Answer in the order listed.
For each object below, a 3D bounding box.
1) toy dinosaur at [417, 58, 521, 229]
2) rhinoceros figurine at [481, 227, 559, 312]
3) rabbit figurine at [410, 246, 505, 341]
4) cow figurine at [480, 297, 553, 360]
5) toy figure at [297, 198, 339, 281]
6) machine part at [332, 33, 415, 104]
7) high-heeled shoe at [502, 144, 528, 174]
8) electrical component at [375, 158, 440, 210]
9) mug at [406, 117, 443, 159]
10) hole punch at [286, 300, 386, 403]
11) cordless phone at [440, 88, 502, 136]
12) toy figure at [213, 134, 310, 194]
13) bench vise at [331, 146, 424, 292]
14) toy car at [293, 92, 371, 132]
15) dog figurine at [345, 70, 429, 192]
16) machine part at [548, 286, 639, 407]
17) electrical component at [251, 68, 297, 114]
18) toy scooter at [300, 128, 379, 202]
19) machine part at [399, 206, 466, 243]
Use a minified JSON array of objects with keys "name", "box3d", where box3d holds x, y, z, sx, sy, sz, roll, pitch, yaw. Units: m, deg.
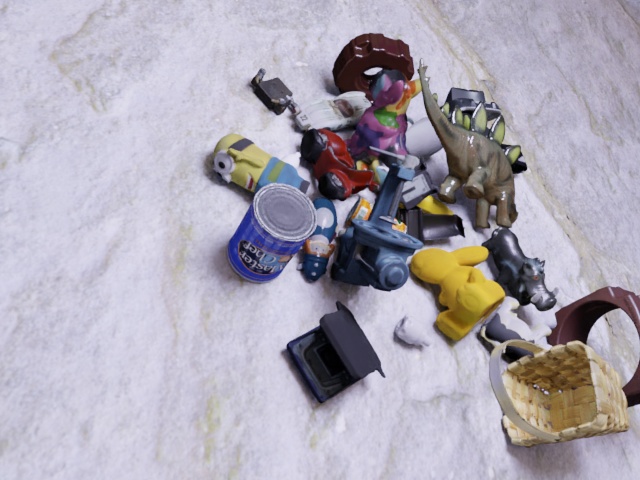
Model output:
[{"name":"toy dinosaur","box3d":[0.309,-0.163,1.083,0.470,0.105,0.198,35,66,-42]},{"name":"rhinoceros figurine","box3d":[0.402,0.061,1.077,0.073,0.112,0.190,-2,53,-32]},{"name":"rabbit figurine","box3d":[0.253,0.070,0.993,0.173,0.121,0.162,39,54,25]},{"name":"cow figurine","box3d":[0.382,0.196,1.005,0.167,0.068,0.098,42,55,6]},{"name":"toy figure","box3d":[-0.004,-0.002,0.940,0.064,0.057,0.154,-4,55,15]},{"name":"machine part","box3d":[0.116,-0.364,1.167,0.179,0.179,0.056,8,59,-23]},{"name":"high-heeled shoe","box3d":[0.399,-0.165,1.243,0.145,0.086,0.249,44,48,0]},{"name":"electrical component","box3d":[0.164,-0.097,1.038,0.074,0.119,0.048,55,15,-17]},{"name":"mug","box3d":[0.205,-0.220,1.177,0.107,0.081,0.109,-38,85,-30]},{"name":"hole punch","box3d":[0.024,0.176,0.829,0.142,0.092,0.115,55,23,17]},{"name":"cordless phone","box3d":[0.380,-0.279,1.263,0.146,0.088,0.184,-2,38,-28]},{"name":"toy figure","box3d":[-0.104,-0.119,0.946,0.180,0.082,0.089,24,32,-3]},{"name":"bench vise","box3d":[0.101,-0.027,0.887,0.129,0.240,0.224,16,11,-10]},{"name":"toy car","box3d":[0.033,-0.265,1.128,0.202,0.056,0.073,-21,71,-37]},{"name":"dog figurine","box3d":[0.143,-0.220,1.054,0.108,0.219,0.191,-16,68,-31]},{"name":"machine part","box3d":[0.539,0.203,0.997,0.087,0.201,0.201,14,54,-23]},{"name":"electrical component","box3d":[-0.093,-0.301,1.092,0.078,0.045,0.102,-27,75,-36]},{"name":"toy scooter","box3d":[0.043,-0.139,1.032,0.135,0.075,0.184,6,46,-31]},{"name":"machine part","box3d":[0.222,-0.029,1.068,0.139,0.039,0.084,1,80,-15]}]
